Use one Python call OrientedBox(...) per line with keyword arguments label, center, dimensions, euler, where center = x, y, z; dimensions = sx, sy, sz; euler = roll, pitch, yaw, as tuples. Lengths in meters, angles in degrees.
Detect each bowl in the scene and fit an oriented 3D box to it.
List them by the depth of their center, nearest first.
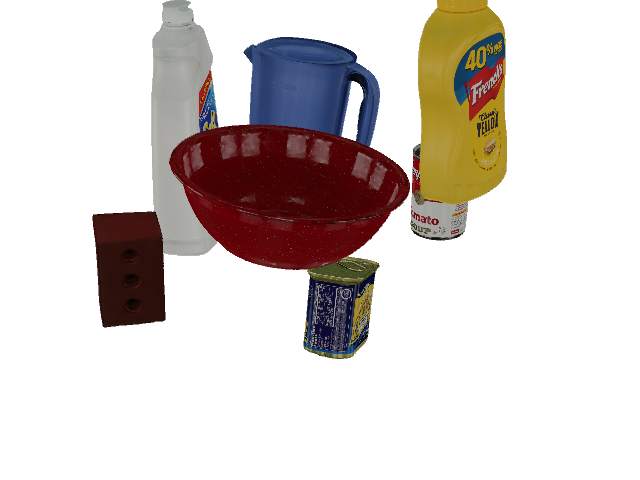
OrientedBox(label="bowl", center=(-0.023, -0.025, 0.723), dimensions=(0.162, 0.055, 0.162), euler=(6, 26, -3))

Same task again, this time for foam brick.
OrientedBox(label="foam brick", center=(-0.155, 0.022, 0.863), dimensions=(0.053, 0.078, 0.051), euler=(-5, 27, -12))

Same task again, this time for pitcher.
OrientedBox(label="pitcher", center=(-0.023, -0.132, 1.376), dimensions=(0.144, 0.243, 0.149), euler=(-3, 25, -22))

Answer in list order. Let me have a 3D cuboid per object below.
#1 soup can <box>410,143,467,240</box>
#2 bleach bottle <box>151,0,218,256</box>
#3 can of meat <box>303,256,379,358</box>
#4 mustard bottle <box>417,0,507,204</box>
OrientedBox(label="soup can", center=(0.142, -0.060, 1.271), dimensions=(0.068, 0.102, 0.068), euler=(0, 27, 0))
OrientedBox(label="bleach bottle", center=(-0.140, -0.117, 1.095), dimensions=(0.068, 0.251, 0.102), euler=(5, 27, 13))
OrientedBox(label="can of meat", center=(0.020, 0.067, 1.086), dimensions=(0.057, 0.084, 0.102), euler=(9, 11, 15))
OrientedBox(label="mustard bottle", center=(0.119, -0.133, 0.890), dimensions=(0.058, 0.192, 0.096), euler=(17, 33, 38))
